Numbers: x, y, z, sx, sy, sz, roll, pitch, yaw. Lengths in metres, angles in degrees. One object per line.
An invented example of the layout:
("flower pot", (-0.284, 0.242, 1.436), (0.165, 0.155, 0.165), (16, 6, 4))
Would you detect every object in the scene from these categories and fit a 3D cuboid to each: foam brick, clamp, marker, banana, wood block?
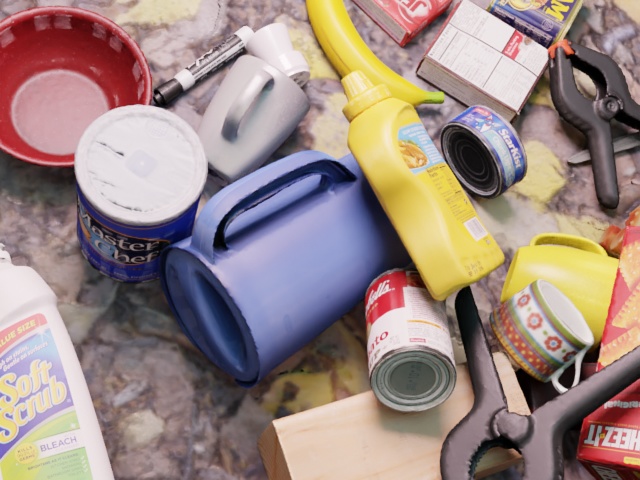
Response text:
("foam brick", (0.213, 0.140, 0.945), (0.078, 0.053, 0.051), (1, 68, -11))
("clamp", (0.291, -0.129, 1.057), (0.120, 0.039, 0.171), (-28, 92, -20))
("clamp", (0.142, 0.139, 0.823), (0.165, 0.036, 0.210), (24, 75, 29))
("marker", (-0.111, -0.165, 1.017), (0.121, 0.020, 0.020), (-40, 81, -23))
("banana", (0.035, -0.193, 1.052), (0.069, 0.037, 0.198), (-32, 78, -38))
("wood block", (0.064, 0.170, 0.880), (0.205, 0.091, 0.090), (-14, 72, -17))

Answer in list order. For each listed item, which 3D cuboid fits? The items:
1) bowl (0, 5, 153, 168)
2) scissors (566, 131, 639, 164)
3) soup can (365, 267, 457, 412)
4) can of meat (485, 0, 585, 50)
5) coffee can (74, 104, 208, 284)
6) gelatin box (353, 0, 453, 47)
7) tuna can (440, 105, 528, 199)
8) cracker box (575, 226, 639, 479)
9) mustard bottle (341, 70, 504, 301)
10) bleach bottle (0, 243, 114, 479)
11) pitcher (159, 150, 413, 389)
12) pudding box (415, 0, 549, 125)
("bowl", (-0.232, -0.127, 0.956), (0.162, 0.055, 0.162), (4, 68, -10))
("scissors", (0.352, -0.095, 1.089), (0.201, 0.016, 0.096), (-33, 80, -19))
("soup can", (0.071, 0.078, 0.845), (0.068, 0.069, 0.102), (11, 34, -7))
("can of meat", (0.225, -0.248, 1.103), (0.084, 0.057, 0.102), (30, 65, 4))
("coffee can", (-0.151, -0.034, 0.889), (0.102, 0.140, 0.103), (4, 68, -11))
("gelatin box", (0.080, -0.252, 1.086), (0.089, 0.030, 0.073), (44, 67, 8))
("tuna can", (0.153, -0.082, 1.003), (0.033, 0.086, 0.086), (-34, 79, -21))
("cracker box", (0.293, 0.118, 0.910), (0.072, 0.164, 0.213), (2, 62, 37))
("mustard bottle", (0.072, -0.049, 0.844), (0.191, 0.058, 0.096), (60, 28, 4))
("bleach bottle", (-0.240, 0.121, 0.852), (0.102, 0.068, 0.251), (-17, 70, -18))
("pitcher", (-0.006, 0.001, 0.901), (0.242, 0.149, 0.145), (-33, 92, -28))
("pudding box", (0.165, -0.177, 1.071), (0.113, 0.039, 0.090), (32, 66, 4))
